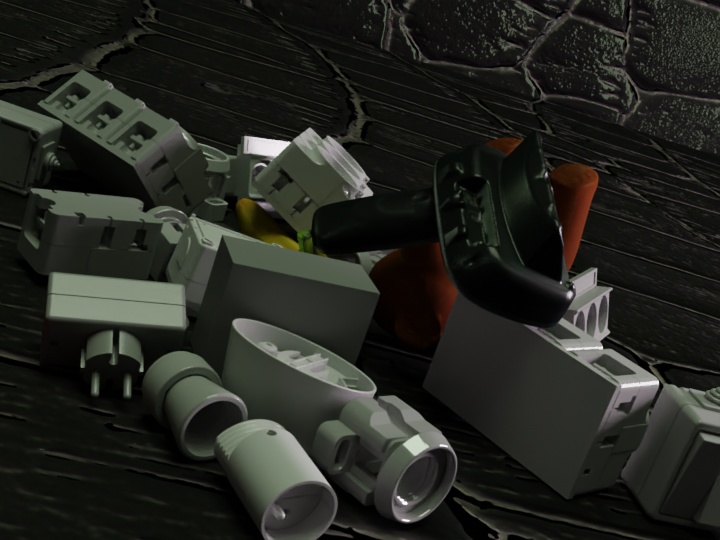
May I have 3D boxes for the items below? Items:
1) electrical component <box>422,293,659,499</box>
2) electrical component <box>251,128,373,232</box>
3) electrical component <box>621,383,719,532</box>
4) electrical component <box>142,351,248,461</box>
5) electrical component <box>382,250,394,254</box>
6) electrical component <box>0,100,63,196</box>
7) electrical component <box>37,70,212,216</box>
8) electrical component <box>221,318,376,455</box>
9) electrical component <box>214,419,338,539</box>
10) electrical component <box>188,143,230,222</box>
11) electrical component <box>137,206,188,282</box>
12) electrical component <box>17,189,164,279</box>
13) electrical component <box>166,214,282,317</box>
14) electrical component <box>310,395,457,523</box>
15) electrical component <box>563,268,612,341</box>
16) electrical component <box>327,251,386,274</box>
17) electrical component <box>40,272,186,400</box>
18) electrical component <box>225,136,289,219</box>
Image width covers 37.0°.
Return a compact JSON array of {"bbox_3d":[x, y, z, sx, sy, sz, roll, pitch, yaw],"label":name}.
[{"bbox_3d":[0.129,0.082,0.774,0.062,0.089,0.150,1,25,-43],"label":"electrical component"},{"bbox_3d":[-0.038,-0.079,0.993,0.089,0.062,0.150,46,11,-6],"label":"electrical component"},{"bbox_3d":[0.235,0.126,0.741,0.062,0.096,0.061,14,19,-16],"label":"electrical component"},{"bbox_3d":[-0.098,0.078,0.628,0.045,0.045,0.055,4,23,-39],"label":"electrical component"},{"bbox_3d":[0.047,-0.033,1.086,0.078,0.057,0.113,24,18,15],"label":"electrical component"},{"bbox_3d":[-0.305,-0.109,0.942,0.096,0.061,0.061,19,18,1],"label":"electrical component"},{"bbox_3d":[-0.211,-0.113,0.979,0.150,0.062,0.089,32,-23,34],"label":"electrical component"},{"bbox_3d":[-0.040,0.070,0.678,0.099,0.064,0.099,17,18,-6],"label":"electrical component"},{"bbox_3d":[-0.049,0.110,0.587,0.043,0.043,0.081,7,21,-32],"label":"electrical component"},{"bbox_3d":[-0.159,-0.089,1.040,0.078,0.057,0.058,28,20,27],"label":"electrical component"},{"bbox_3d":[-0.151,-0.020,0.865,0.066,0.048,0.055,2,32,-42],"label":"electrical component"},{"bbox_3d":[-0.201,-0.022,0.800,0.089,0.055,0.050,3,24,-40],"label":"electrical component"},{"bbox_3d":[-0.095,0.009,0.822,0.096,0.061,0.061,20,15,-24],"label":"electrical component"},{"bbox_3d":[0.019,0.111,0.631,0.078,0.058,0.057,2,22,-44],"label":"electrical component"},{"bbox_3d":[0.181,0.044,0.971,0.063,0.078,0.121,6,11,26],"label":"electrical component"},{"bbox_3d":[0.000,0.000,0.961,0.066,0.048,0.055,30,13,32],"label":"electrical component"},{"bbox_3d":[-0.151,0.047,0.657,0.083,0.047,0.075,6,47,-17],"label":"electrical component"},{"bbox_3d":[-0.082,-0.092,1.116,0.121,0.078,0.063,2,2,-42],"label":"electrical component"}]
